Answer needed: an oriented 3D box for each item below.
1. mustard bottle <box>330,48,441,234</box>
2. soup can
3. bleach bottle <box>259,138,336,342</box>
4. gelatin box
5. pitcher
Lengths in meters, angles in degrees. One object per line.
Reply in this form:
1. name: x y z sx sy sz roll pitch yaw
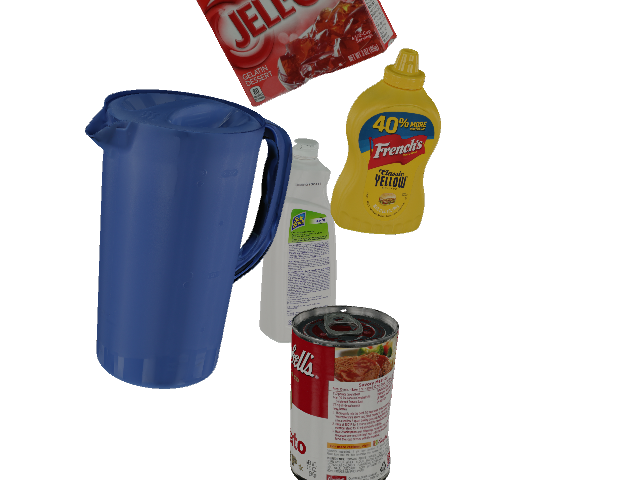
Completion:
1. mustard bottle: 0.072 -0.102 1.088 0.096 0.192 0.058 4 27 -14
2. soup can: 0.014 0.100 0.685 0.068 0.102 0.068 1 16 -1
3. bleach bottle: -0.020 -0.002 1.325 0.102 0.251 0.068 -7 22 -32
4. gelatin box: -0.015 -0.122 0.576 0.089 0.073 0.030 -18 20 28
5. pitcher: -0.119 -0.002 0.919 0.149 0.243 0.145 12 20 7
